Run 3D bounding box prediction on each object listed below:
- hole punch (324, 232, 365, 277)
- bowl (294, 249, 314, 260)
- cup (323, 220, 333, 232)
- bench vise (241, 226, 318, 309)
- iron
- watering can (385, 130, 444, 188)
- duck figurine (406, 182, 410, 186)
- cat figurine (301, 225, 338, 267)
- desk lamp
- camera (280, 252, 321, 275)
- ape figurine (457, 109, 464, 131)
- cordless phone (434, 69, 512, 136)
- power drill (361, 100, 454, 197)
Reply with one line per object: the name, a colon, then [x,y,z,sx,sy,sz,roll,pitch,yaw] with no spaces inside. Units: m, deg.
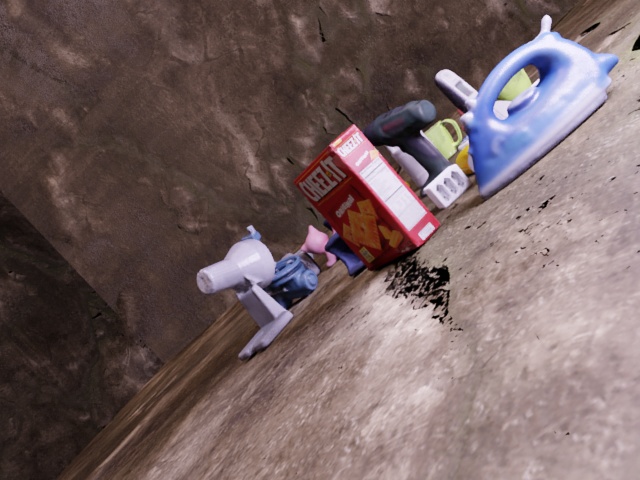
hole punch: [0.073,0.004,1.128,0.108,0.091,0.101,-41,4,19]
bowl: [-0.074,0.095,1.718,0.167,0.075,0.167,-42,4,4]
cup: [0.077,-0.050,1.666,0.091,0.095,0.118,-38,5,41]
bench vise: [-0.137,0.082,1.408,0.207,0.220,0.122,-40,5,24]
iron: [0.286,-0.194,0.821,0.258,0.141,0.118,-42,4,-2]
watering can: [0.228,-0.236,1.475,0.101,0.194,0.172,-44,5,-25]
duck figurine: [0.202,-0.156,1.653,0.105,0.086,0.077,-45,5,-38]
cat figurine: [0.014,0.005,1.508,0.127,0.118,0.067,-39,5,39]
desk lamp: [-0.161,0.119,1.275,0.117,0.213,0.204,-39,5,37]
camera: [-0.078,0.097,1.540,0.143,0.101,0.137,-42,4,3]
ape figurine: [0.398,-0.322,1.499,0.077,0.092,0.076,-41,4,17]
cordless phone: [0.293,-0.249,1.032,0.094,0.185,0.148,-38,5,41]
power drill: [0.201,-0.204,1.287,0.076,0.208,0.229,-45,5,-35]
